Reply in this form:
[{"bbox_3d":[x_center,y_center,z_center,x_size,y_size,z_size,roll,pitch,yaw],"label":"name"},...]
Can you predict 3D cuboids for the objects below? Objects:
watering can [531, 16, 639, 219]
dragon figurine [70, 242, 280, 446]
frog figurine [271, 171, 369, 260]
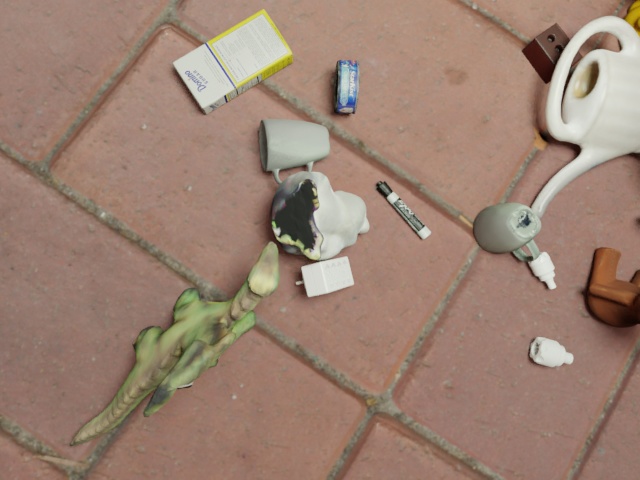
[{"bbox_3d":[0.475,-0.189,0.869,0.224,0.105,0.345,9,100,-11],"label":"watering can"},{"bbox_3d":[-0.198,0.161,0.694,0.122,0.242,0.413,45,80,-5],"label":"dragon figurine"},{"bbox_3d":[0.002,-0.040,0.799,0.121,0.161,0.138,-20,88,31],"label":"frog figurine"}]
